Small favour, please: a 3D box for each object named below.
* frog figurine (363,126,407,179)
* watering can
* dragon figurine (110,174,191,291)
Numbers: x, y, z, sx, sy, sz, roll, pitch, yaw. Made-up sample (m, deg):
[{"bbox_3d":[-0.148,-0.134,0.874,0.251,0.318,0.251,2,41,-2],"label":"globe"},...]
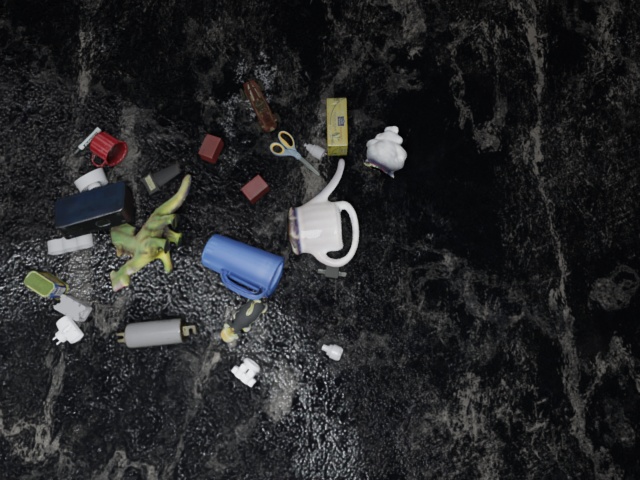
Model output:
[{"bbox_3d":[0.223,-0.299,1.681,0.138,0.122,0.159,25,91,25],"label":"frog figurine"},{"bbox_3d":[0.005,-0.082,1.638,0.224,0.103,0.351,-6,77,-1],"label":"watering can"},{"bbox_3d":[-0.561,-0.030,1.641,0.243,0.120,0.417,6,69,10],"label":"dragon figurine"}]
